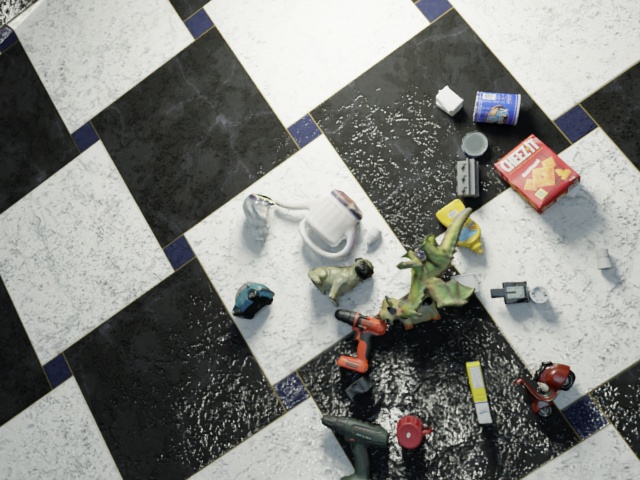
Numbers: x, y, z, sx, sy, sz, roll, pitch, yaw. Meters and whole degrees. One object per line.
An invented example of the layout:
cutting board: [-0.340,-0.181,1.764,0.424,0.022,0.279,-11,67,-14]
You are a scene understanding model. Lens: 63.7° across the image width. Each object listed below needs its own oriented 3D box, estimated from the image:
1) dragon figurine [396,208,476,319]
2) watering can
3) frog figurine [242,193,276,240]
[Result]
dragon figurine: [0.397,0.101,1.662,0.411,0.121,0.244,-37,84,-2]
watering can: [0.006,-0.092,1.823,0.224,0.103,0.351,-46,69,2]
frog figurine: [-0.232,-0.084,1.869,0.139,0.122,0.159,27,99,47]
